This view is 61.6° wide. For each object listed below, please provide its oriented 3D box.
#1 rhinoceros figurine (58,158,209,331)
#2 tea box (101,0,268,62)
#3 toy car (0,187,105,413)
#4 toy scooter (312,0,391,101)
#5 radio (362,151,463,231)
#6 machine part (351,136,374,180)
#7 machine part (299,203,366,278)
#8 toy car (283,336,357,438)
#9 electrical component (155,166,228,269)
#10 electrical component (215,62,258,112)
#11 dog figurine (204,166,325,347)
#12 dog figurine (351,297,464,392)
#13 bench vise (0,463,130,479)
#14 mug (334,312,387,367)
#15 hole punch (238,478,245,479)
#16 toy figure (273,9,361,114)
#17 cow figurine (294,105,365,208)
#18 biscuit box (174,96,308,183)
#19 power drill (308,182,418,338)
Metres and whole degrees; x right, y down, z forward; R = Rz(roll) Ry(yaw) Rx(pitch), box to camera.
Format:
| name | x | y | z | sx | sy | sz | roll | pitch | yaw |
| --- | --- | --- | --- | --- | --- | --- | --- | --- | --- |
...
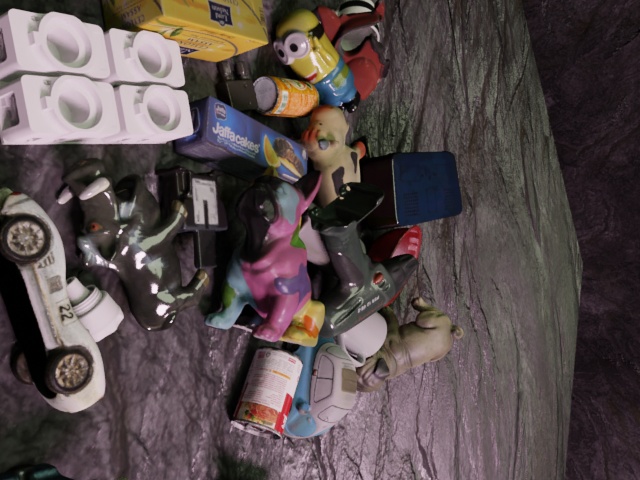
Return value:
| name | x | y | z | sx | sy | sz | roll | pitch | yaw |
| --- | --- | --- | --- | --- | --- | --- | --- | --- | --- |
| rhinoceros figurine | -0.193 | 0.003 | 0.552 | 0.112 | 0.073 | 0.190 | -40 | 121 | -38 |
| tea box | -0.151 | -0.259 | 0.620 | 0.169 | 0.098 | 0.068 | -15 | 98 | -54 |
| toy car | -0.242 | 0.053 | 0.462 | 0.056 | 0.074 | 0.201 | -27 | 108 | -50 |
| toy scooter | 0.065 | -0.328 | 0.910 | 0.183 | 0.135 | 0.075 | 52 | 20 | -37 |
| radio | 0.177 | -0.096 | 1.008 | 0.229 | 0.073 | 0.131 | -12 | 95 | -47 |
| machine part | 0.065 | -0.141 | 0.977 | 0.139 | 0.039 | 0.084 | -38 | 125 | -53 |
| machine part | -0.002 | -0.002 | 0.823 | 0.243 | 0.079 | 0.079 | 33 | 59 | -48 |
| toy car | 0.004 | 0.208 | 0.779 | 0.109 | 0.103 | 0.161 | 35 | 60 | -50 |
| electrical component | -0.148 | -0.025 | 0.634 | 0.075 | 0.048 | 0.119 | -6 | 91 | -55 |
| electrical component | -0.111 | -0.196 | 0.736 | 0.063 | 0.021 | 0.094 | -26 | 106 | -55 |
| dog figurine | -0.048 | 0.019 | 0.682 | 0.191 | 0.109 | 0.219 | 25 | 79 | -58 |
| dog figurine | 0.150 | 0.199 | 0.942 | 0.121 | 0.172 | 0.190 | 64 | 31 | -11 |
| bench vise | -0.211 | 0.227 | 0.356 | 0.223 | 0.241 | 0.129 | 13 | 78 | -38 |
| mug | 0.044 | 0.144 | 0.870 | 0.107 | 0.081 | 0.109 | 40 | 46 | -32 |
| hole punch | -0.088 | 0.365 | 0.652 | 0.142 | 0.092 | 0.116 | 38 | 25 | -44 |
| toy figure | -0.003 | -0.279 | 0.857 | 0.180 | 0.082 | 0.089 | 41 | 34 | -36 |
| cow figurine | 0.017 | -0.115 | 0.848 | 0.127 | 0.086 | 0.194 | -39 | 129 | -50 |
| biscuit box | -0.097 | -0.120 | 0.711 | 0.202 | 0.063 | 0.059 | 17 | 70 | -54 |
| power drill | 0.062 | 0.021 | 0.791 | 0.232 | 0.086 | 0.207 | -37 | 137 | -31 |
